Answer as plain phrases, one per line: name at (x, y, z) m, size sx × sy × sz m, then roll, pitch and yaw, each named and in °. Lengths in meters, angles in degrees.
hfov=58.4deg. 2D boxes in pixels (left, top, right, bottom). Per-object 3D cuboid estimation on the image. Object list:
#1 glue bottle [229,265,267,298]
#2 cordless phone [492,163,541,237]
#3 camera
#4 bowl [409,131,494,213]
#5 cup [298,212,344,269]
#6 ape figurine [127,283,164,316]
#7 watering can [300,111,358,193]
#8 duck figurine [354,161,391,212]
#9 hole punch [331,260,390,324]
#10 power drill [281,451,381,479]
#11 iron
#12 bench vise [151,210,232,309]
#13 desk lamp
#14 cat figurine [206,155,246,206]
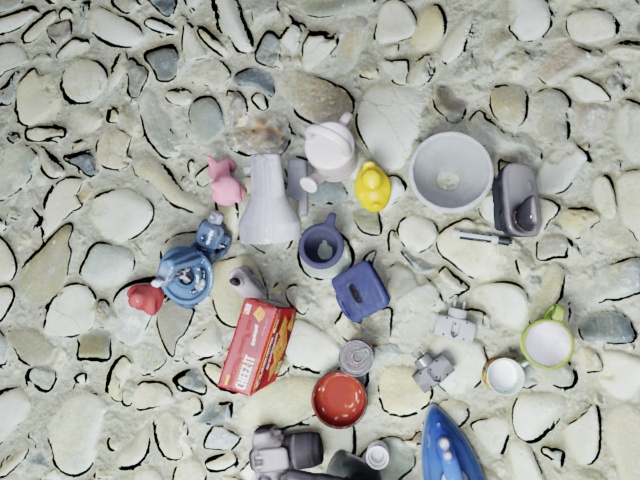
glue bottle at (-0.152, 0.085, 1.140) m, size 0.037 × 0.173 × 0.078 m, roll -33°, pitch 81°, yaw 2°
cordless phone at (0.390, -0.083, 1.092) m, size 0.094 × 0.185 × 0.147 m, roll -7°, pitch 83°, yaw 6°
camera at (-0.063, 0.437, 1.126) m, size 0.136 × 0.101 × 0.143 m, roll -9°, pitch 83°, yaw 5°
bowl at (0.263, -0.131, 1.168) m, size 0.167 × 0.075 × 0.167 m, roll -1°, pitch 83°, yaw 6°
cup at (0.011, 0.004, 1.170) m, size 0.091 × 0.095 × 0.118 m, roll 18°, pitch 86°, yaw 8°
ape figurine at (-0.372, 0.124, 1.201) m, size 0.076 × 0.092 × 0.078 m, roll -30°, pitch 81°, yaw 2°
watering can at (0.019, -0.176, 1.140) m, size 0.101 × 0.194 × 0.173 m, roll 5°, pitch 84°, yaw 7°
duck figurine at (0.108, -0.112, 1.177) m, size 0.077 × 0.086 × 0.104 m, roll -10°, pitch 82°, yaw 5°
hole punch at (0.081, 0.107, 1.153) m, size 0.101 × 0.091 × 0.108 m, roll -29°, pitch 81°, yaw 3°
power drill at (0.049, 0.460, 1.057) m, size 0.229 × 0.208 × 0.076 m, roll 20°, pitch 86°, yaw 8°
iron at (0.249, 0.445, 1.070) m, size 0.118 × 0.141 × 0.258 m, roll -16°, pitch 82°, yaw 5°
bench vise at (-0.266, 0.033, 1.135) m, size 0.121 × 0.220 × 0.207 m, roll 8°, pitch 84°, yaw 8°
desk lamp at (-0.091, -0.081, 1.131) m, size 0.118 × 0.213 × 0.203 m, roll -3°, pitch 83°, yaw 6°
cat figurine at (-0.203, -0.120, 1.197) m, size 0.067 × 0.118 × 0.128 m, roll -27°, pitch 81°, yaw 3°
